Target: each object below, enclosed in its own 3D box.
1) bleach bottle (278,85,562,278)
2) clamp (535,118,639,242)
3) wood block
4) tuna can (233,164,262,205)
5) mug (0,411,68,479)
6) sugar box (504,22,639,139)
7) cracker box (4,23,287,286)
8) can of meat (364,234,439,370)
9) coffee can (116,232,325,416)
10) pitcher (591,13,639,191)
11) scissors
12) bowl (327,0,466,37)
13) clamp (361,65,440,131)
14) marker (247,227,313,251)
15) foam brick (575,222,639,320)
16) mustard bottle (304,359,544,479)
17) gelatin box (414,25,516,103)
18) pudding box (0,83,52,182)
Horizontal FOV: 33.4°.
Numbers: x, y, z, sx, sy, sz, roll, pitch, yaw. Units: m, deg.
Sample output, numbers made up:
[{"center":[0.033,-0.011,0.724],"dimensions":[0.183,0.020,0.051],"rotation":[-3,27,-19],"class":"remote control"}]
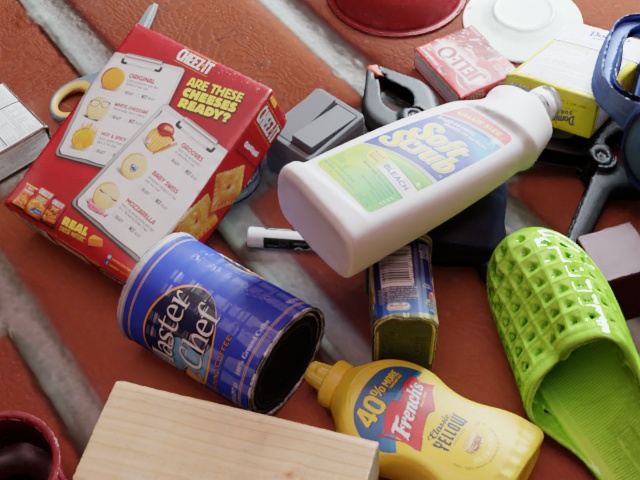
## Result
[{"center":[0.094,-0.068,0.877],"dimensions":[0.250,0.068,0.103],"rotation":[-30,60,-23],"class":"bleach bottle"},{"center":[0.251,-0.075,1.010],"dimensions":[0.209,0.036,0.165],"rotation":[-28,67,-22],"class":"clamp"},{"center":[-0.066,0.185,0.799],"dimensions":[0.206,0.091,0.090],"rotation":[11,53,11],"class":"wood block"},{"center":[-0.099,-0.073,1.036],"dimensions":[0.086,0.034,0.086],"rotation":[-1,52,2],"class":"tuna can"},{"center":[-0.246,0.186,0.812],"dimensions":[0.117,0.081,0.093],"rotation":[16,55,14],"class":"mug"},{"center":[0.255,-0.160,1.045],"dimensions":[0.093,0.048,0.175],"rotation":[23,34,25],"class":"sugar box"},{"center":[-0.157,-0.070,0.977],"dimensions":[0.164,0.072,0.213],"rotation":[29,78,22],"class":"cracker box"},{"center":[0.067,0.055,0.887],"dimensions":[0.057,0.102,0.084],"rotation":[-2,54,1],"class":"can of meat"},{"center":[-0.082,0.069,0.881],"dimensions":[0.140,0.103,0.102],"rotation":[28,58,22],"class":"coffee can"},{"center":[0.347,-0.155,0.980],"dimensions":[0.145,0.149,0.242],"rotation":[-9,39,30],"class":"pitcher"},{"center":[-0.231,-0.186,1.143],"dimensions":[0.096,0.016,0.201],"rotation":[-1,52,2],"class":"scissors"},{"center":[0.086,-0.300,1.191],"dimensions":[0.162,0.055,0.162],"rotation":[-2,52,2],"class":"bowl"},{"center":[0.103,-0.112,1.056],"dimensions":[0.120,0.039,0.171],"rotation":[-14,59,-17],"class":"clamp"},{"center":[-0.006,0.001,0.983],"dimensions":[0.121,0.020,0.020],"rotation":[4,52,6],"class":"marker"},{"center":[0.247,0.031,0.911],"dimensions":[0.053,0.078,0.051],"rotation":[-15,54,-9],"class":"foam brick"},{"center":[0.071,0.147,0.842],"dimensions":[0.192,0.058,0.096],"rotation":[26,58,22],"class":"mustard bottle"},{"center":[0.151,-0.178,1.108],"dimensions":[0.073,0.030,0.089],"rotation":[-25,55,-15],"class":"gelatin box"},{"center":[-0.337,-0.098,1.066],"dimensions":[0.113,0.039,0.090],"rotation":[-36,59,-20],"class":"pudding box"}]
